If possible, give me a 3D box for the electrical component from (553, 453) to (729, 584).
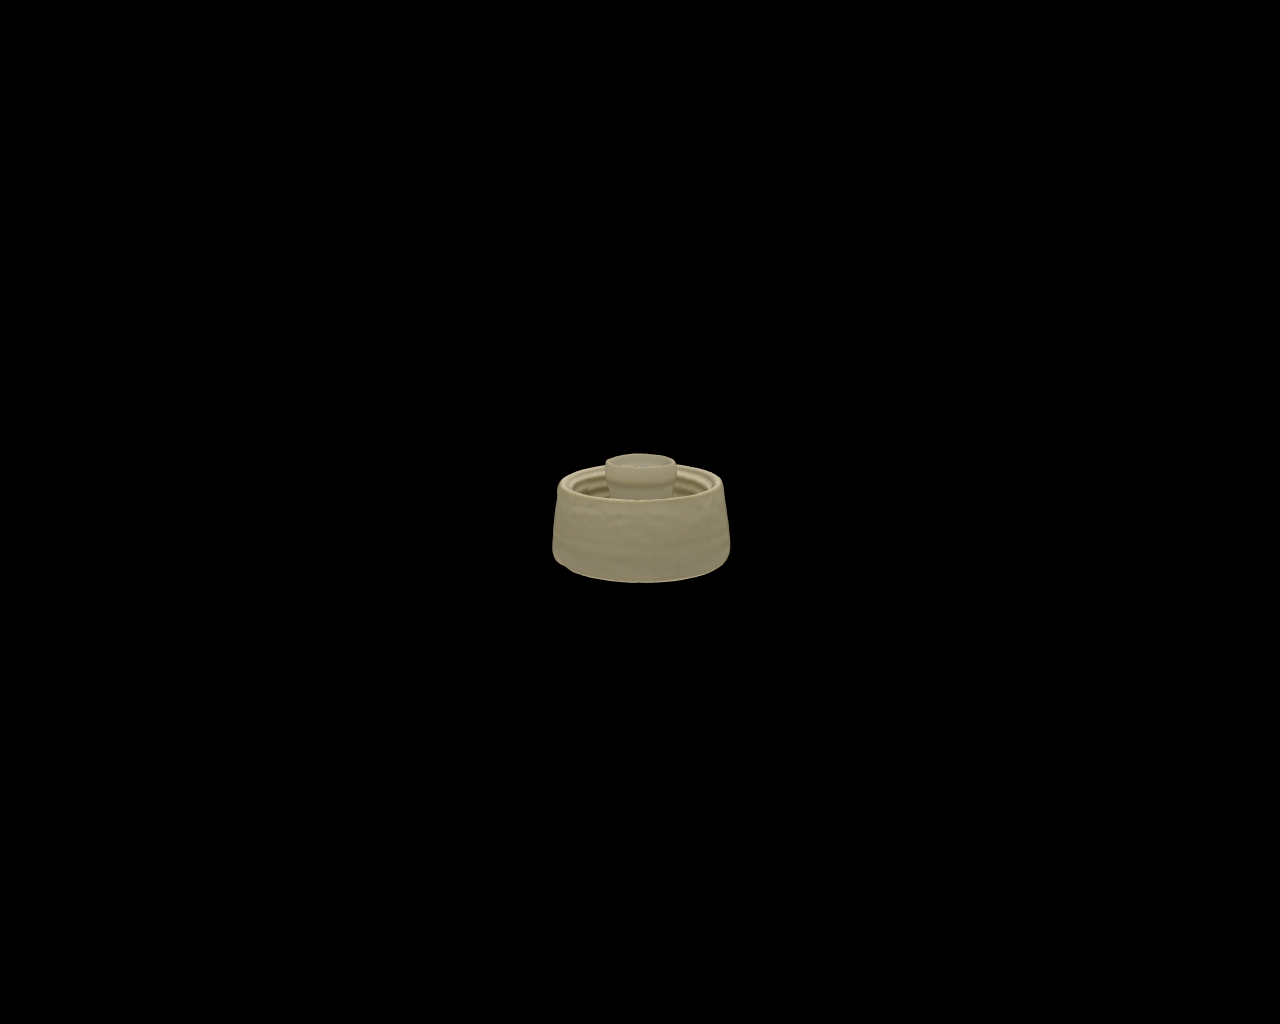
[{"bbox_3d":[0.001,-0.003,0.650,0.108,0.060,0.108,0,16,0],"label":"electrical component"}]
